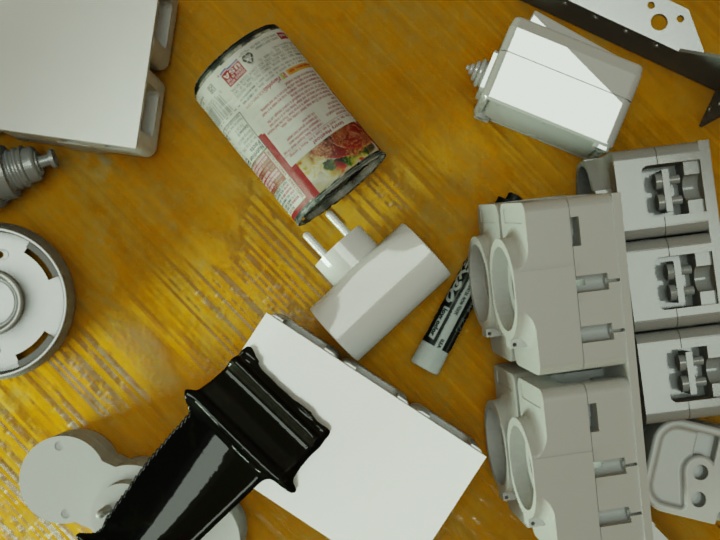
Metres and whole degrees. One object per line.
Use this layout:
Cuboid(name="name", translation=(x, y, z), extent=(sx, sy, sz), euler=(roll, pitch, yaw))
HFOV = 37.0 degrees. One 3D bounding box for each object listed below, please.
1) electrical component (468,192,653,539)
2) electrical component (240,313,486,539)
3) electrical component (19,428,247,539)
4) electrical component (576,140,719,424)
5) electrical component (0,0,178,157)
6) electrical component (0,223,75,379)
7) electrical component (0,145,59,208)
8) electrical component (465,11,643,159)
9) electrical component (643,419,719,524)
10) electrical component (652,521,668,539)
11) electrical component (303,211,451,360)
Cuboid(name="electrical component", translation=(0.107, 0.053, 0.604), extent=(0.060, 0.105, 0.186), euler=(-7, 94, -7))
Cuboid(name="electrical component", translation=(-0.014, 0.102, 0.638), extent=(0.150, 0.061, 0.089), euler=(33, 89, 2))
Cuboid(name="electrical component", translation=(-0.136, 0.141, 0.634), extent=(0.138, 0.073, 0.052), euler=(24, 89, 2))
Cuboid(name="electrical component", translation=(0.168, 0.008, 0.623), extent=(0.062, 0.089, 0.150), euler=(-7, 88, 1))
Cuboid(name="electrical component", translation=(-0.213, -0.134, 0.650), extent=(0.186, 0.060, 0.105), euler=(8, 89, 1))
Cuboid(name="electrical component", translation=(-0.225, 0.019, 0.656), extent=(0.099, 0.064, 0.099), euler=(0, 90, -13))
Cuboid(name="electrical component", translation=(-0.224, -0.058, 0.658), extent=(0.078, 0.040, 0.040), euler=(-16, 88, 0))
Cuboid(name="electrical component", translation=(0.112, -0.112, 0.642), extent=(0.096, 0.061, 0.061), euler=(22, 89, 2))
Cuboid(name="electrical component", translation=(0.209, 0.119, 0.634), extent=(0.095, 0.059, 0.053), euler=(14, 89, 1))
Cuboid(name="electrical component", translation=(0.158, 0.176, 0.643), extent=(0.064, 0.042, 0.081), euler=(-44, 89, -2))
Cuboid(name="electrical component", translation=(0.000, 0.000, 0.650), extent=(0.077, 0.044, 0.079), euler=(-43, 88, 0))
